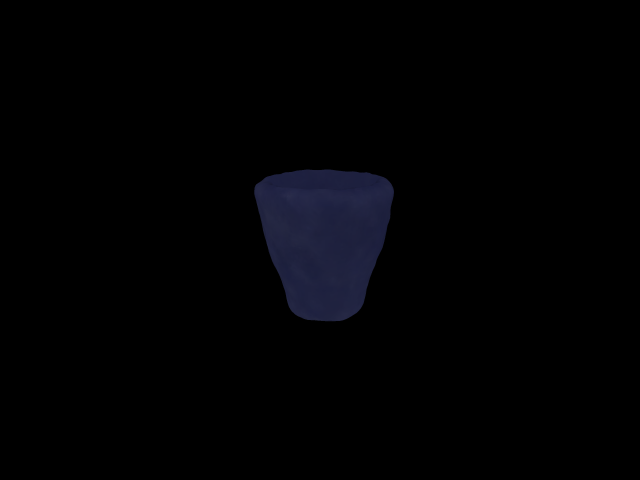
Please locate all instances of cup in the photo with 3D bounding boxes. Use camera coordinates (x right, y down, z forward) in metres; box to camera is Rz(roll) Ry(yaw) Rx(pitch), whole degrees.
[{"bbox_3d":[0.004,0.001,0.400,0.091,0.095,0.118,1,15,4],"label":"cup"}]
